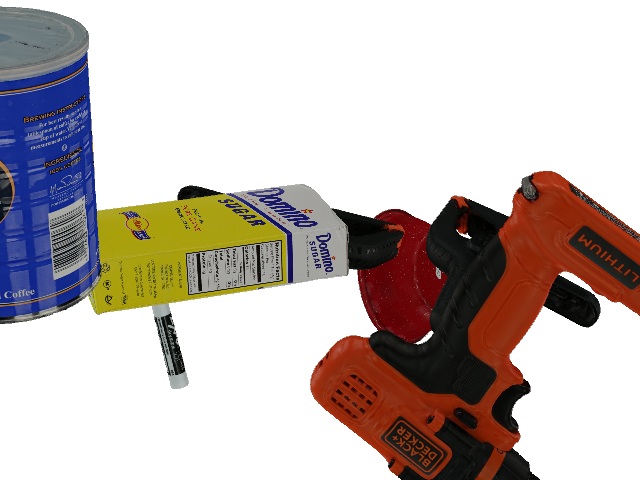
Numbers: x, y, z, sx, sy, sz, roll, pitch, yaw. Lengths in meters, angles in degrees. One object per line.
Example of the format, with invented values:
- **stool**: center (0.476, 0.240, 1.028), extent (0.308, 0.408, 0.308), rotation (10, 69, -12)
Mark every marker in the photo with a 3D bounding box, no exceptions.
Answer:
- **marker**: center (-0.156, 0.092, 1.085), extent (0.020, 0.121, 0.020), rotation (-11, 14, 3)

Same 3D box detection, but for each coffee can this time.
- **coffee can**: center (-0.171, -0.042, 0.567), extent (0.103, 0.140, 0.103), rotation (2, 28, -1)

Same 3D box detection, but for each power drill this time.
- **power drill**: center (0.114, 0.072, 0.581), extent (0.184, 0.188, 0.057), rotation (37, 14, -3)

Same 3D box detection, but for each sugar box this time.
- **sugar box**: center (-0.078, 0.002, 0.739), extent (0.176, 0.048, 0.093), rotation (-11, 25, -16)

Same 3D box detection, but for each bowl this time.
- **bowl**: center (0.114, 0.040, 1.236), extent (0.055, 0.162, 0.161), rotation (-9, -6, 40)

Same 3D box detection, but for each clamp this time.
- **clamp**: center (0.135, 0.018, 0.797), extent (0.120, 0.039, 0.171), rotation (5, 33, -3)
- **clamp**: center (-0.008, 0.001, 0.952), extent (0.209, 0.036, 0.165), rotation (6, 23, -28)
